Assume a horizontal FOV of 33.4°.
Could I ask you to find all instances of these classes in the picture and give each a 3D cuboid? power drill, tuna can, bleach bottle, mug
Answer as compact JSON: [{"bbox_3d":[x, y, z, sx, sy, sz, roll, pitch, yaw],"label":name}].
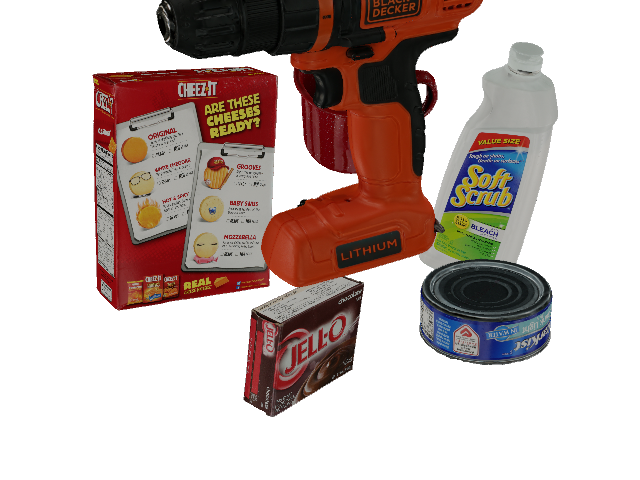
[{"bbox_3d":[0.004,-0.069,0.589,0.184,0.188,0.057,-14,36,-21],"label":"power drill"},{"bbox_3d":[0.108,0.044,0.696,0.086,0.034,0.086,-2,25,1],"label":"tuna can"},{"bbox_3d":[0.167,-0.076,1.043,0.103,0.251,0.068,22,38,18],"label":"bleach bottle"},{"bbox_3d":[0.038,-0.111,0.868,0.117,0.093,0.081,-11,-35,-6],"label":"mug"}]

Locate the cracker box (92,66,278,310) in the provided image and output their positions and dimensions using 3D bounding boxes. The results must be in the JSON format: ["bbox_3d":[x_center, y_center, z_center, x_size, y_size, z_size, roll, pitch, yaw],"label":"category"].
[{"bbox_3d":[-0.130,-0.053,1.015,0.163,0.214,0.072,-8,20,-30],"label":"cracker box"}]

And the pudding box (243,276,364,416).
[{"bbox_3d":[-0.014,0.085,0.903,0.039,0.090,0.113,24,31,30],"label":"pudding box"}]

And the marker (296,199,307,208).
[{"bbox_3d":[-0.007,0.009,1.193,0.020,0.121,0.020,-9,27,5],"label":"marker"}]
